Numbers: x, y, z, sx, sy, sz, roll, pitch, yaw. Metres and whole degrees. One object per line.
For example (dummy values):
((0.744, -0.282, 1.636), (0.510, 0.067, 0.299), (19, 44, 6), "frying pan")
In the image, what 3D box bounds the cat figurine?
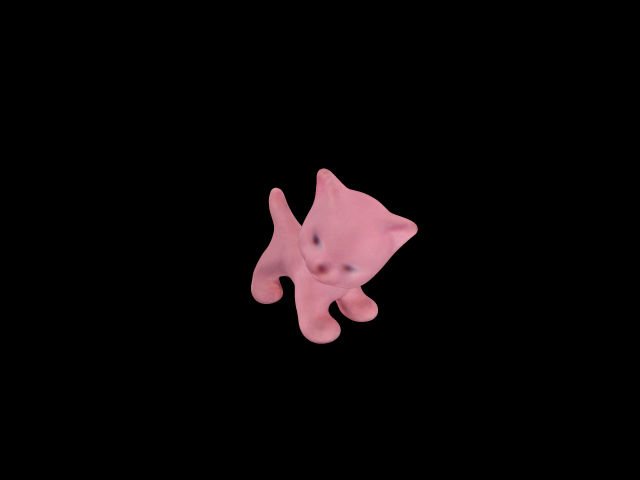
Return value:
((0.004, 0.001, 0.400), (0.067, 0.118, 0.127), (-20, 32, -36), "cat figurine")
